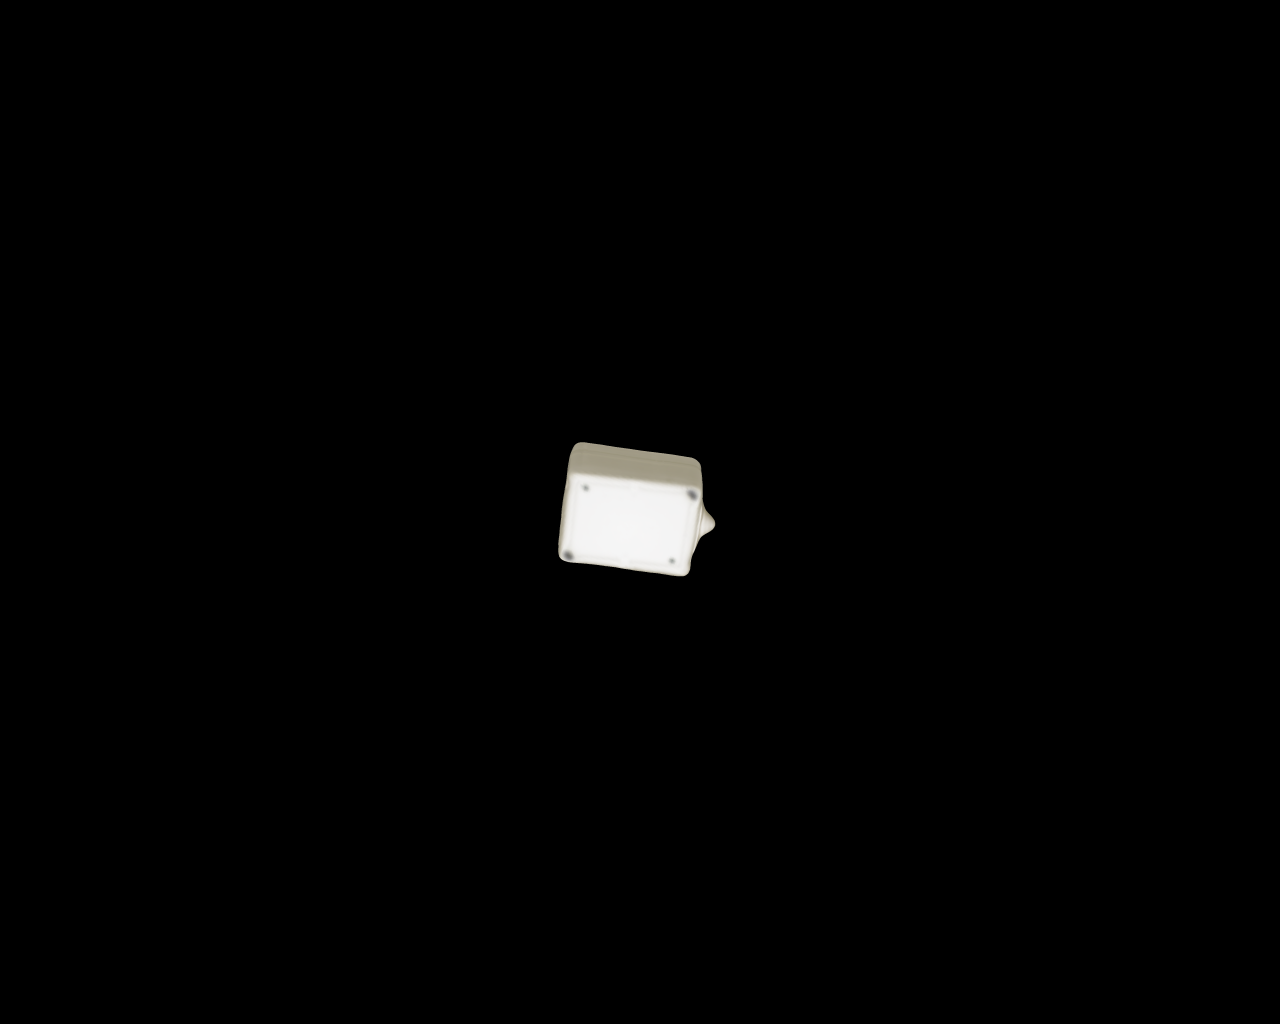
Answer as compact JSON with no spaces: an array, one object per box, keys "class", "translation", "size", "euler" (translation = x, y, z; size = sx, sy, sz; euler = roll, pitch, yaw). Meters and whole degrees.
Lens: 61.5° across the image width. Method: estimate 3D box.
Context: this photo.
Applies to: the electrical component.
[{"class":"electrical component","translation":[0.001,-0.003,0.650],"size":[0.096,0.061,0.061],"euler":[8,24,-3]}]
